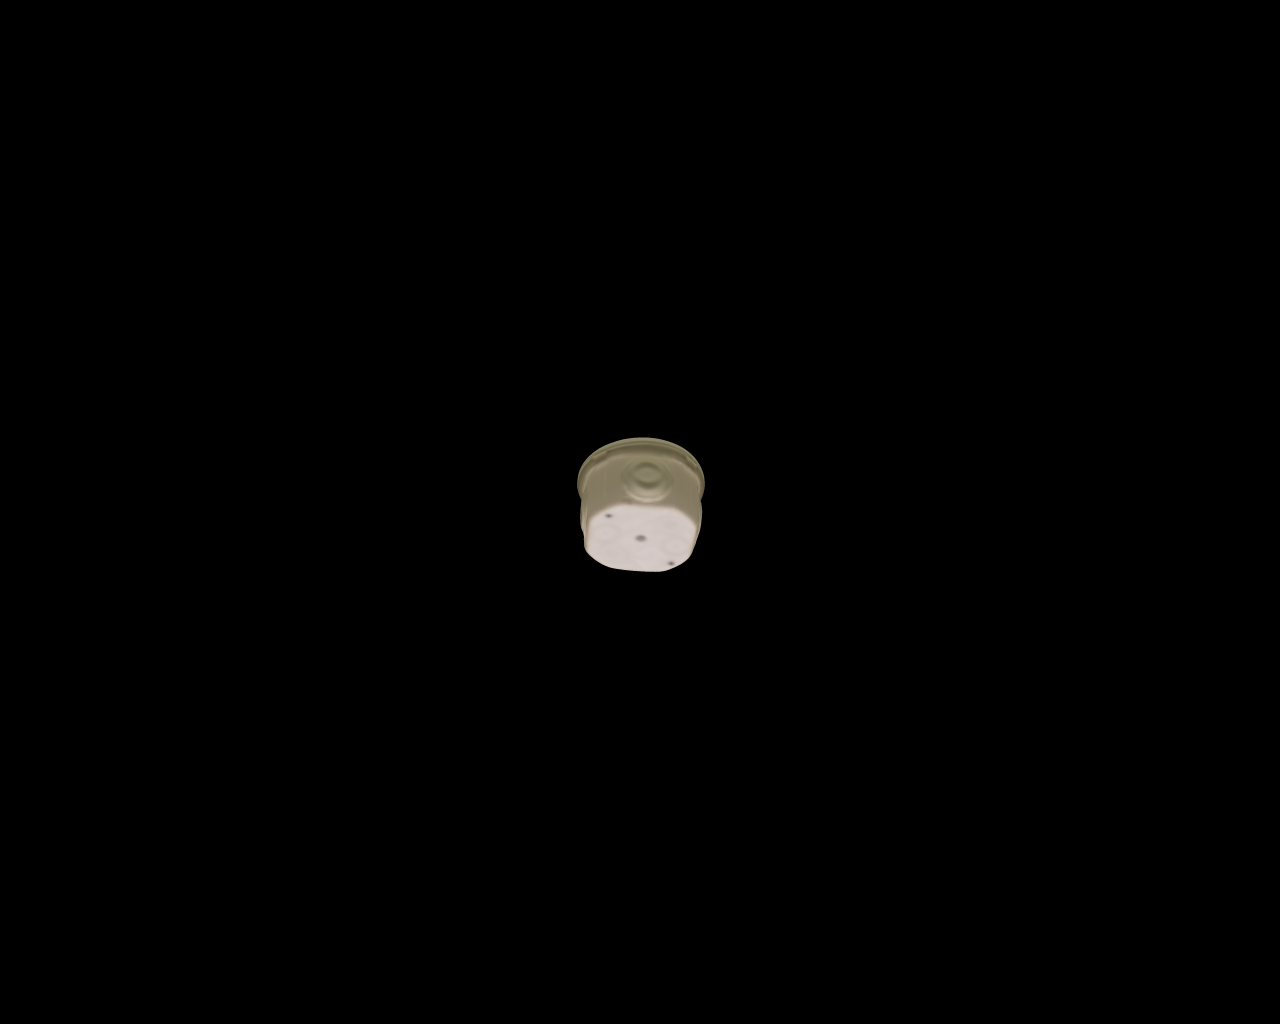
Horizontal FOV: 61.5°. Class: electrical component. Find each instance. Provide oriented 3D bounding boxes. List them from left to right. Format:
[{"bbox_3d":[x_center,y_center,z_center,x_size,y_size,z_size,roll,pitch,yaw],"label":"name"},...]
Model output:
[{"bbox_3d":[0.001,-0.003,0.650,0.080,0.051,0.080,0,-39,0],"label":"electrical component"}]
